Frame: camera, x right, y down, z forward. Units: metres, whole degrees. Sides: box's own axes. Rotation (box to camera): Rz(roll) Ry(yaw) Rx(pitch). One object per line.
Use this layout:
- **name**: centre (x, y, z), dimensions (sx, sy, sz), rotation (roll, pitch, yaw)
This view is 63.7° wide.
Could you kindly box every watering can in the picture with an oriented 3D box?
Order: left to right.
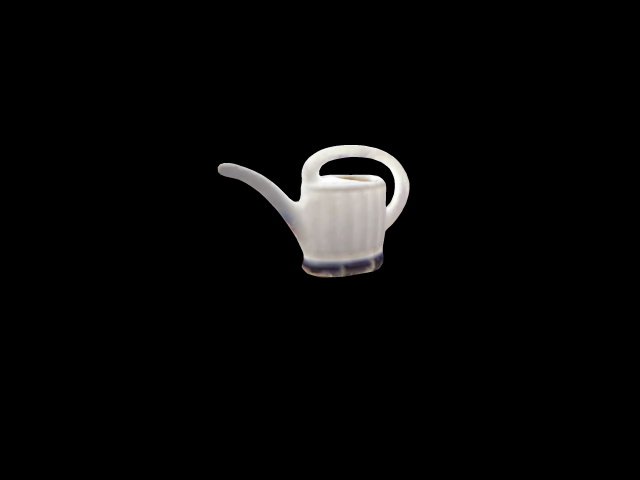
- **watering can**: centre (0.003, -0.043, 0.850), dimensions (0.349, 0.222, 0.105), rotation (-7, 14, -27)
